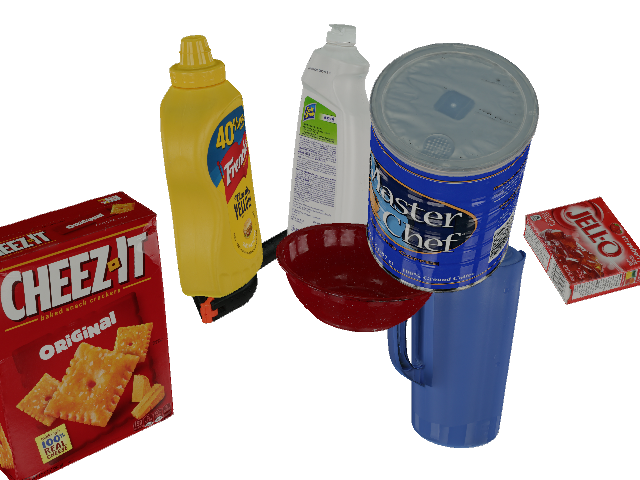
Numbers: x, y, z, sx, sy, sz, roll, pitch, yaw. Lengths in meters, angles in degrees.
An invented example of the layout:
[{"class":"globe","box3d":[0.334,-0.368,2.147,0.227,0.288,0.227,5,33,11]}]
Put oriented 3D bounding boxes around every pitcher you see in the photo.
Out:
[{"class":"pitcher","box3d":[0.159,0.121,1.272,0.149,0.243,0.145,5,17,11]}]

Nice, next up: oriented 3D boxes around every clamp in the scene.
[{"class":"clamp","box3d":[-0.096,0.032,1.258,0.120,0.039,0.171,-2,41,10]}]

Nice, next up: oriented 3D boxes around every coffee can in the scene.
[{"class":"coffee can","box3d":[0.082,-0.045,0.704,0.103,0.103,0.140,0,-34,2]}]

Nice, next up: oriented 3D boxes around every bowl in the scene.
[{"class":"bowl","box3d":[0.036,0.041,1.005,0.162,0.055,0.162,5,24,-2]}]

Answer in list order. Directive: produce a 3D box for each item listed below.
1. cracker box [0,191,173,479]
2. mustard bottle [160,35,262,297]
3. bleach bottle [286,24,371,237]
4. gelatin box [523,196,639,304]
[{"class":"cracker box","box3d":[-0.216,0.084,0.926,0.163,0.214,0.072,-21,33,-35]},{"class":"mustard bottle","box3d":[-0.085,-0.060,0.814,0.058,0.192,0.096,3,24,19]},{"class":"bleach bottle","box3d":[0.019,-0.103,1.145,0.103,0.251,0.067,18,21,38]},{"class":"gelatin box","box3d":[0.224,0.007,0.906,0.073,0.030,0.089,-13,46,-10]}]
